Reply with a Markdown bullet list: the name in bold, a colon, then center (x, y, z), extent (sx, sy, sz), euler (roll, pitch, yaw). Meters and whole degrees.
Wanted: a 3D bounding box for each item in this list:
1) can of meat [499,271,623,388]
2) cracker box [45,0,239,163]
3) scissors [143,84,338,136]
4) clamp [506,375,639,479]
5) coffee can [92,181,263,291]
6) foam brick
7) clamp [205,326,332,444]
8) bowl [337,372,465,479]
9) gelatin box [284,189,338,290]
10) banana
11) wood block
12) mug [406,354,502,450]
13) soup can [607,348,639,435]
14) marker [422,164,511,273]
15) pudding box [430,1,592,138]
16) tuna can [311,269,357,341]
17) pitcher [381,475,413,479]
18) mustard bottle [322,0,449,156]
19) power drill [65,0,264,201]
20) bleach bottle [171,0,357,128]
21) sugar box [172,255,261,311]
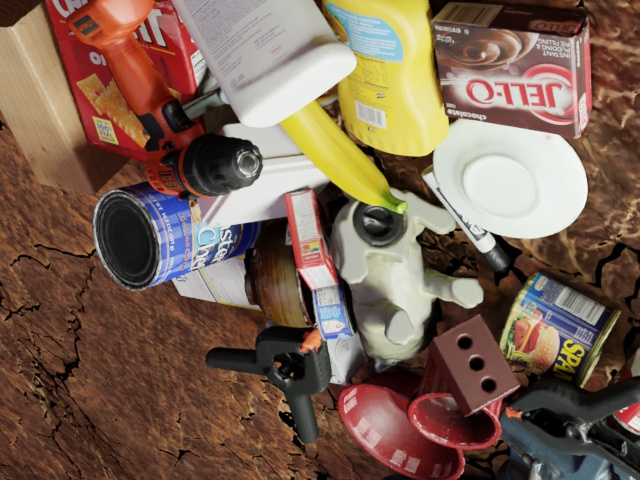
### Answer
- **can of meat**: center (0.214, 0.084, 0.963), extent (0.084, 0.057, 0.102), euler (29, 145, 18)
- **cracker box**: center (-0.166, -0.168, 1.011), extent (0.164, 0.072, 0.214), euler (20, 141, 25)
- **scissors**: center (-0.060, -0.124, 0.948), extent (0.096, 0.016, 0.202), euler (39, 123, -23)
- **clamp**: center (0.234, 0.151, 0.928), extent (0.172, 0.039, 0.120), euler (14, 125, 43)
- **coffee can**: center (-0.142, -0.016, 1.077), extent (0.103, 0.140, 0.103), euler (16, 114, 39)
- **foam brick**: center (0.141, 0.117, 0.988), extent (0.078, 0.053, 0.051), euler (61, 172, 12)
- **clamp**: center (-0.034, 0.154, 1.200), extent (0.164, 0.036, 0.210), euler (42, 146, -5)
- **bowl**: center (0.101, 0.200, 1.200), extent (0.162, 0.055, 0.162), euler (25, 143, 20)
- **gelatin box**: center (-0.007, 0.001, 1.000), extent (0.030, 0.073, 0.089), euler (-12, 163, 6)
- **banana**: center (0.000, -0.097, 0.912), extent (0.197, 0.037, 0.070), euler (46, 155, -11)
- **wood block**: center (-0.277, -0.159, 1.110), extent (0.090, 0.090, 0.206), euler (12, 137, 33)
- **mug**: center (0.134, 0.154, 1.076), extent (0.093, 0.081, 0.117), euler (39, 137, -20)
- **soup can**: center (0.297, 0.117, 0.911), extent (0.068, 0.068, 0.102), euler (32, 145, 10)
- **marker**: center (0.132, -0.017, 0.953), extent (0.020, 0.020, 0.121), euler (-17, 118, 51)
- **pudding box**: center (0.144, -0.129, 0.797), extent (0.114, 0.039, 0.090), euler (16, 139, 31)
- **tuna can**: center (0.014, 0.059, 1.090), extent (0.034, 0.086, 0.086), euler (-8, 131, 8)
- **pitcher**: center (0.161, 0.345, 1.250), extent (0.243, 0.144, 0.149), euler (3, 98, 45)
- **mustard bottle**: center (0.047, -0.160, 0.834), extent (0.096, 0.058, 0.191), euler (28, 146, 37)
- **power drill**: center (-0.128, -0.119, 0.876), extent (0.185, 0.057, 0.187), euler (1, 120, 60)
- **bleach bottle**: center (-0.075, -0.217, 0.832), extent (0.103, 0.068, 0.251), euler (-33, 80, 21)
- **sugar box**: center (-0.104, 0.030, 1.206), extent (0.177, 0.048, 0.093), euler (11, 137, 40)
